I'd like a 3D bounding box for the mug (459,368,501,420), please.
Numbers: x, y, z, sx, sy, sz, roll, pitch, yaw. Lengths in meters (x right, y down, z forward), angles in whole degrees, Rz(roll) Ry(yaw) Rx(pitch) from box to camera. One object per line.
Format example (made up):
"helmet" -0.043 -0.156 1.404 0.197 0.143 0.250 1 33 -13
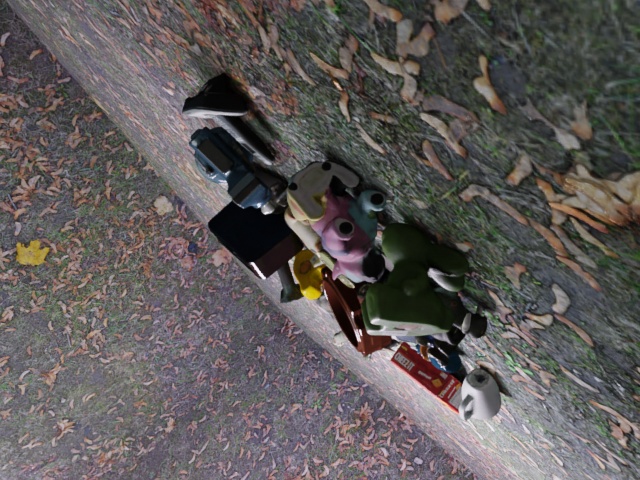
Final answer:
"mug" 0.338 0.333 1.163 0.081 0.109 0.107 38 155 46

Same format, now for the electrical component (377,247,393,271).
"electrical component" 0.137 0.040 1.020 0.094 0.021 0.063 40 166 19

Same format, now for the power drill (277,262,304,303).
"power drill" -0.102 0.057 1.492 0.232 0.086 0.207 -104 2 -72

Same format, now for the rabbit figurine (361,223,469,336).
"rabbit figurine" 0.140 0.050 0.803 0.159 0.170 0.121 -1 158 8

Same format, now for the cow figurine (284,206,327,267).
"cow figurine" -0.002 -0.004 1.175 0.195 0.085 0.127 49 168 -10

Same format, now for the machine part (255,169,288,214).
"machine part" -0.139 -0.120 1.240 0.243 0.079 0.079 31 162 47

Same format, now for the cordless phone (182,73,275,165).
"cordless phone" -0.163 -0.214 1.017 0.184 0.089 0.147 45 168 -24

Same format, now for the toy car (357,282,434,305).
"toy car" 0.154 0.127 1.036 0.202 0.053 0.089 -5 127 41

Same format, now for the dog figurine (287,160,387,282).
"dog figurine" 0.033 -0.015 0.919 0.192 0.108 0.219 37 159 19

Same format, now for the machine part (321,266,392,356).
"machine part" 0.082 0.156 1.263 0.202 0.087 0.200 58 168 37

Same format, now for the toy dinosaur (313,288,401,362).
"toy dinosaur" 0.072 0.195 1.529 0.404 0.131 0.192 52 153 -15

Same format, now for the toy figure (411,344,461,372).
"toy figure" 0.269 0.261 1.242 0.064 0.058 0.154 54 170 -16

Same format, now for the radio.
"radio" -0.158 -0.012 1.271 0.230 0.131 0.073 35 161 43

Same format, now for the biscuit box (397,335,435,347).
"biscuit box" 0.209 0.188 1.185 0.063 0.059 0.203 46 168 -5

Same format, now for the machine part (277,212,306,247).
"machine part" -0.089 -0.057 1.342 0.179 0.056 0.179 43 167 12

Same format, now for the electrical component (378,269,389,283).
"electrical component" 0.161 0.111 1.112 0.119 0.048 0.074 39 167 20

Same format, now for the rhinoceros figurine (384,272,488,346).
"rhinoceros figurine" 0.192 0.116 0.916 0.191 0.112 0.073 28 -158 33

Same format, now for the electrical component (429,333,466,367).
"electrical component" 0.245 0.182 0.981 0.045 0.102 0.078 40 177 2

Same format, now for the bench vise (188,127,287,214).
"bench vise" -0.172 -0.154 1.131 0.223 0.129 0.241 33 -169 -15

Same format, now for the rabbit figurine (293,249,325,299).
"rabbit figurine" 0.006 0.096 1.419 0.173 0.122 0.163 30 -178 -41
